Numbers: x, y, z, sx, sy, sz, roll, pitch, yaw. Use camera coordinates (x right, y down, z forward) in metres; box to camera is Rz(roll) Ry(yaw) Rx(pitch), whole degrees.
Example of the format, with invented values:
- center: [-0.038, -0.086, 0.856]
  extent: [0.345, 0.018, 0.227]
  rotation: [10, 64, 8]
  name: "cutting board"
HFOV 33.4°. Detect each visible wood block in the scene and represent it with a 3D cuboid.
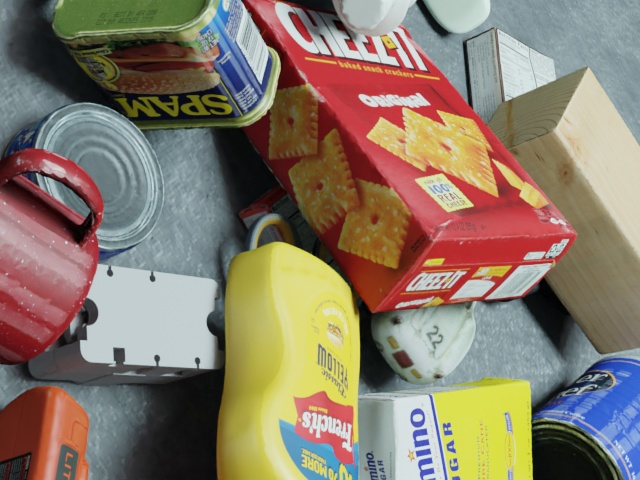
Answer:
- center: [0.217, -0.018, 0.845]
  extent: [0.206, 0.090, 0.090]
  rotation: [51, 48, -18]
  name: "wood block"

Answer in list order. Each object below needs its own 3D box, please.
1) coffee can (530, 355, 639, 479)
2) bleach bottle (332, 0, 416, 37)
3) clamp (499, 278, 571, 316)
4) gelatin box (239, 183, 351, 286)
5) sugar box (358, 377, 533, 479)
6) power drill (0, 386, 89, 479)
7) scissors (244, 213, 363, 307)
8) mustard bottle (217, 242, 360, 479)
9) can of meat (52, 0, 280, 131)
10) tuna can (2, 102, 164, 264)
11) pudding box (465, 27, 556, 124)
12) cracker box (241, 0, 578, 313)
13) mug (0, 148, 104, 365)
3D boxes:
- center: [0.214, 0.159, 0.818]
  extent: [0.140, 0.103, 0.103]
  rotation: [-22, 91, -48]
  name: "coffee can"
- center: [0.047, -0.201, 0.740]
  extent: [0.250, 0.068, 0.102]
  rotation: [-74, 162, -54]
  name: "bleach bottle"
- center: [0.193, 0.007, 0.905]
  extent: [0.171, 0.039, 0.120]
  rotation: [18, 67, -44]
  name: "clamp"
- center: [-0.005, 0.001, 0.702]
  extent: [0.073, 0.030, 0.089]
  rotation: [-41, 106, -45]
  name: "gelatin box"
- center: [0.083, 0.143, 0.706]
  extent: [0.175, 0.048, 0.093]
  rotation: [3, 84, -54]
  name: "sugar box"
- center: [-0.078, 0.140, 0.547]
  extent: [0.187, 0.057, 0.184]
  rotation: [30, 49, -35]
  name: "power drill"
- center: [0.010, 0.074, 0.667]
  extent: [0.096, 0.016, 0.202]
  rotation: [-24, 100, -28]
  name: "scissors"
- center: [-0.015, 0.101, 0.552]
  extent: [0.096, 0.058, 0.191]
  rotation: [48, 34, -44]
  name: "mustard bottle"
- center: [-0.084, -0.107, 0.585]
  extent: [0.084, 0.102, 0.057]
  rotation: [58, 38, -56]
  name: "can of meat"
- center: [-0.127, -0.030, 0.580]
  extent: [0.086, 0.034, 0.086]
  rotation: [20, 61, -41]
  name: "tuna can"
- center: [0.171, -0.118, 0.930]
  extent: [0.089, 0.039, 0.113]
  rotation: [16, 62, -41]
  name: "pudding box"
- center: [0.045, -0.058, 0.683]
  extent: [0.163, 0.072, 0.214]
  rotation: [-1, 49, -48]
  name: "cracker box"
- center: [-0.149, 0.000, 0.489]
  extent: [0.081, 0.117, 0.093]
  rotation: [38, 28, -37]
  name: "mug"
